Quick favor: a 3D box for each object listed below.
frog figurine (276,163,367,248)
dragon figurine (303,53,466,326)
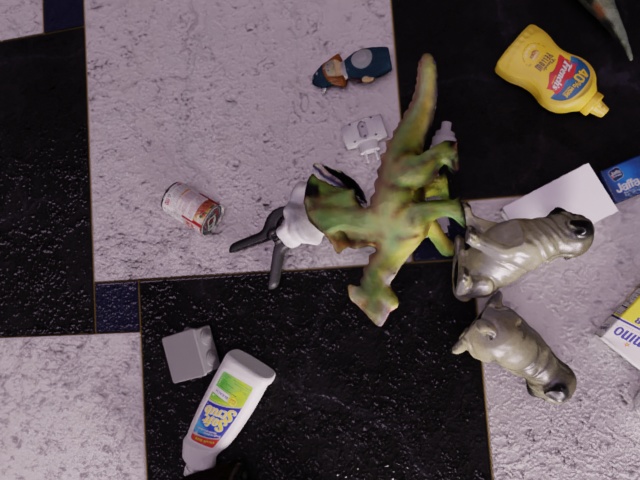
[{"bbox_3d":[0.003,-0.047,0.925,0.137,0.157,0.124,35,21,-4],"label":"frog figurine"},{"bbox_3d":[0.092,-0.076,0.809,0.242,0.413,0.121,-8,-6,5],"label":"dragon figurine"}]
